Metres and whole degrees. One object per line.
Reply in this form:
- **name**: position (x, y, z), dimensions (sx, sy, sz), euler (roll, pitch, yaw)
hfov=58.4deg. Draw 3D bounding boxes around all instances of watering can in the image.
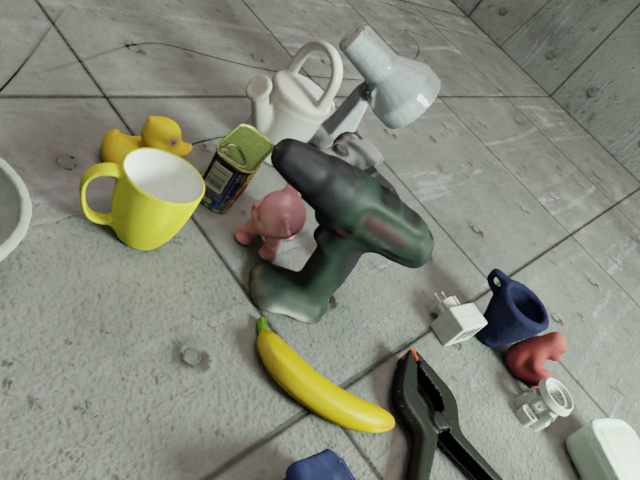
- **watering can**: position (-0.037, -0.209, 0.860), dimensions (0.101, 0.193, 0.173), euler (42, 35, 4)

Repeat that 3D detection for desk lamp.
- **desk lamp**: position (0.068, -0.249, 0.984), dimensions (0.204, 0.213, 0.118), euler (25, 38, -20)

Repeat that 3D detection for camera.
- **camera**: position (0.057, -0.094, 0.902), dimensions (0.137, 0.100, 0.143), euler (44, 35, 6)

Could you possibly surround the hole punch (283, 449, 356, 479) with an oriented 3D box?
- **hole punch**: position (0.008, 0.240, 0.501), dimensions (0.101, 0.091, 0.108), euler (-11, 59, -48)

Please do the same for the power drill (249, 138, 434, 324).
- **power drill**: position (0.006, 0.002, 0.657), dimensions (0.230, 0.208, 0.075), euler (19, 40, -27)

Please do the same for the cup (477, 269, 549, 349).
- **cup**: position (0.278, 0.112, 0.884), dimensions (0.092, 0.094, 0.117), euler (-6, 55, -45)

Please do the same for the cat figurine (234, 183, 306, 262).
- **cat figurine**: position (-0.048, -0.036, 0.728), dimensions (0.067, 0.117, 0.128), euler (37, 35, -4)

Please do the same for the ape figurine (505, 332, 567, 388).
- **ape figurine**: position (0.336, 0.174, 0.871), dimensions (0.076, 0.092, 0.078), euler (41, 35, 1)

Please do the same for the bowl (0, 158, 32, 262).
- **bowl**: position (-0.339, -0.016, 0.478), dimensions (0.168, 0.074, 0.167), euler (25, 38, -20)

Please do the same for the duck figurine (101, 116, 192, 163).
- **duck figurine**: position (-0.206, -0.115, 0.697), dimensions (0.105, 0.086, 0.077), euler (23, 38, -22)
